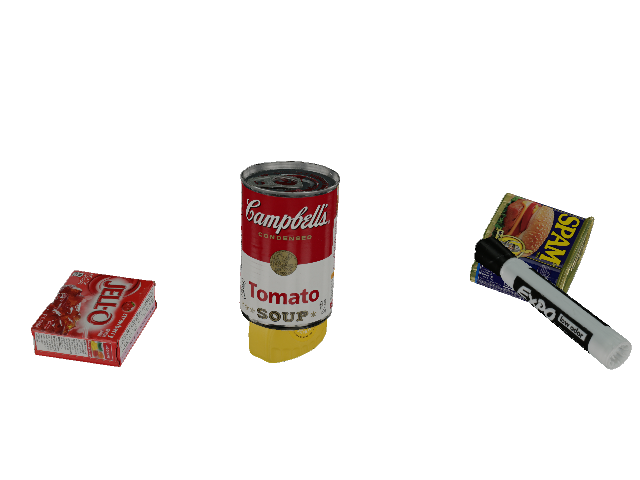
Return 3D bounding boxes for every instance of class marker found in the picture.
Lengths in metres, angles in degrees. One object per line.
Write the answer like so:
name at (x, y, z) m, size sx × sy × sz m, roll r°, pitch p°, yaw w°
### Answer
marker at (0.130, 0.032, 0.619) m, size 0.020 × 0.020 × 0.121 m, roll 0°, pitch 30°, yaw -36°

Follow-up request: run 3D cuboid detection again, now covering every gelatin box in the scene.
gelatin box at (-0.182, 0.061, 0.867) m, size 0.073 × 0.030 × 0.089 m, roll 7°, pitch 33°, yaw 10°

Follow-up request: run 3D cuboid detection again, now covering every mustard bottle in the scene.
mustard bottle at (-0.033, 0.027, 1.121) m, size 0.058 × 0.192 × 0.096 m, roll 21°, pitch 30°, yaw 39°

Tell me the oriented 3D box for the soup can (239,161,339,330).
soup can at (-0.023, 0.003, 0.743) m, size 0.068 × 0.102 × 0.068 m, roll 2°, pitch 22°, yaw -1°

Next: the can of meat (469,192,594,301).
can of meat at (0.193, 0.009, 0.976) m, size 0.084 × 0.057 × 0.102 m, roll 20°, pitch 47°, yaw 18°
